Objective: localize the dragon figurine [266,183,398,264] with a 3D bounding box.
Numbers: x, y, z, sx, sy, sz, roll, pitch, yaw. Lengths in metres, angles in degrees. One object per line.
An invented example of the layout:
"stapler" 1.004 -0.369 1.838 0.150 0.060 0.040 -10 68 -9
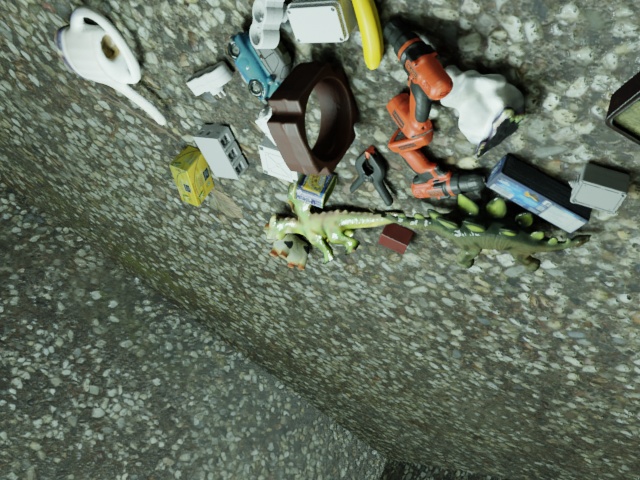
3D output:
"dragon figurine" 0.004 -0.072 1.434 0.405 0.125 0.240 -29 110 38

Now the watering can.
"watering can" -0.550 -0.446 1.348 0.225 0.106 0.340 14 145 28

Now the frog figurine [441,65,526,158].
"frog figurine" 0.289 -0.252 0.943 0.162 0.123 0.134 59 168 24
